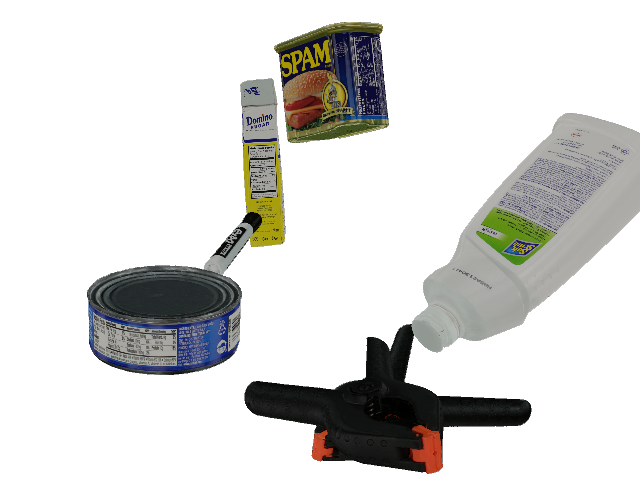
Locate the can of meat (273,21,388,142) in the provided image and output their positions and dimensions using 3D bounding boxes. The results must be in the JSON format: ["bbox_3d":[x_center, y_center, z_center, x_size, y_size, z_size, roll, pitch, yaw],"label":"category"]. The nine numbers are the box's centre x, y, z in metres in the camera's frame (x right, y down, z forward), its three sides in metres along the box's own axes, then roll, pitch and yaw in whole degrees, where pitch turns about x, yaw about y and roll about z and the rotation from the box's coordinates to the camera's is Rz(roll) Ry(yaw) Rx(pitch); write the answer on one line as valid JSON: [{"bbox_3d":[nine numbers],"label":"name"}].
[{"bbox_3d":[0.010,-0.130,0.898,0.057,0.084,0.102,-6,-1,-38],"label":"can of meat"}]

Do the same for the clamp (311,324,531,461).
[{"bbox_3d":[0.081,0.155,0.980,0.165,0.036,0.209,27,36,33],"label":"clamp"}]

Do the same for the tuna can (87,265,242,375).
[{"bbox_3d":[-0.087,0.044,0.600,0.086,0.034,0.086,2,18,-1],"label":"tuna can"}]

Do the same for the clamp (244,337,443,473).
[{"bbox_3d":[0.021,0.118,0.741,0.120,0.039,0.172,-21,19,-14],"label":"clamp"}]

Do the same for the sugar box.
[{"bbox_3d":[-0.069,-0.091,1.244,0.048,0.176,0.093,-6,26,-3],"label":"sugar box"}]

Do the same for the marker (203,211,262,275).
[{"bbox_3d":[-0.083,0.002,1.046,0.020,0.020,0.121,0,25,18],"label":"marker"}]

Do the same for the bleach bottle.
[{"bbox_3d":[0.156,-0.003,0.822,0.103,0.068,0.250,24,52,40],"label":"bleach bottle"}]
